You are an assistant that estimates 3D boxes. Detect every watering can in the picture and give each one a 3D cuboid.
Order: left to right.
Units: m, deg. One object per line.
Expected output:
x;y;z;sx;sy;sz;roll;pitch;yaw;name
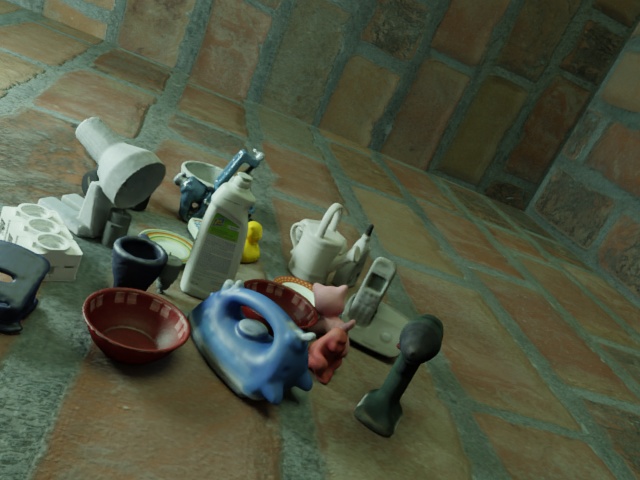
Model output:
0.013;0.004;1.351;0.173;0.194;0.101;24;20;-4;watering can

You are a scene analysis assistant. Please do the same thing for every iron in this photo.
-0.115;0.143;0.932;0.257;0.141;0.119;36;23;27;iron

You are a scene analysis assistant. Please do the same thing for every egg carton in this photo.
0.004;0.001;1.531;0.108;0.069;0.150;6;28;-43;egg carton

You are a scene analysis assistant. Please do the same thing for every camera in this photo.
-0.463;-0.140;1.281;0.142;0.101;0.137;35;22;25;camera

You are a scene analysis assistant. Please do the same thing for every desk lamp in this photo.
-0.417;-0.112;1.101;0.203;0.213;0.118;31;21;15;desk lamp

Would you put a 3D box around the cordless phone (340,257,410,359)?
0.133;0.138;1.175;0.147;0.185;0.094;25;20;0;cordless phone

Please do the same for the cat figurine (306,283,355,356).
0.026;0.145;1.129;0.067;0.117;0.127;8;26;-39;cat figurine

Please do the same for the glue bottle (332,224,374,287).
0.092;0.037;1.393;0.037;0.173;0.078;36;22;27;glue bottle

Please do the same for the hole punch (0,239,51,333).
-0.451;0.062;0.807;0.109;0.091;0.101;22;20;-10;hole punch

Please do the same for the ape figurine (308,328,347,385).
0.018;0.198;1.024;0.078;0.092;0.076;7;27;-40;ape figurine

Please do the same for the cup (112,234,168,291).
-0.320;0.047;0.994;0.092;0.095;0.117;17;21;-21;cup

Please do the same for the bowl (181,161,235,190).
-0.297;-0.142;1.521;0.167;0.074;0.167;22;20;-8;bowl

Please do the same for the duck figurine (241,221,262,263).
-0.164;-0.001;1.313;0.077;0.086;0.105;29;20;10;duck figurine

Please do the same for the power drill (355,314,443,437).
0.140;0.217;0.954;0.075;0.208;0.230;30;20;13;power drill

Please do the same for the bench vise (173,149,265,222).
-0.229;-0.125;1.348;0.208;0.219;0.121;13;23;-30;bench vise
